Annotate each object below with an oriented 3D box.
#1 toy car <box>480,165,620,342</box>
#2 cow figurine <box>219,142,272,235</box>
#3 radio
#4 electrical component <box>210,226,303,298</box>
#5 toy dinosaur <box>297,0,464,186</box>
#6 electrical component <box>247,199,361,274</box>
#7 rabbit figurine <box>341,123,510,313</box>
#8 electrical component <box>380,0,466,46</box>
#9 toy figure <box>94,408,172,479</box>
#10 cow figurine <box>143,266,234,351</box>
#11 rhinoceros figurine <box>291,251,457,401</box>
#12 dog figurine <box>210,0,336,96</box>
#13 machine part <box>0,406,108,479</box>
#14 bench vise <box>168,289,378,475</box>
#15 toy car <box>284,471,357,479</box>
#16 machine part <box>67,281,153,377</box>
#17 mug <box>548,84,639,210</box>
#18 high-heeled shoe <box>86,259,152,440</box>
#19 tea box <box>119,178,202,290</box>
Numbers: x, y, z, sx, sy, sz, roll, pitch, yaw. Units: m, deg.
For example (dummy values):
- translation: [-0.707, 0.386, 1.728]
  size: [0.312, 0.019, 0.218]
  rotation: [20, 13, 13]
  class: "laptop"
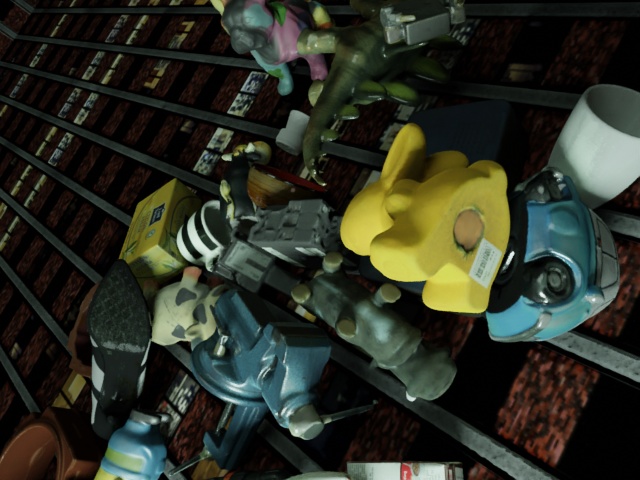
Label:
- translation: [0.213, 0.021, 0.489]
  size: [0.109, 0.103, 0.161]
  rotation: [125, 160, -67]
  class: "toy car"
- translation: [-0.114, -0.089, 0.806]
  size: [0.068, 0.098, 0.167]
  rotation: [-24, 56, 30]
  class: "cow figurine"
- translation: [0.138, -0.039, 0.600]
  size: [0.131, 0.073, 0.229]
  rotation: [5, 68, 41]
  class: "radio"
- translation: [-0.082, 0.039, 0.736]
  size: [0.119, 0.047, 0.075]
  rotation: [25, 78, 1]
  class: "electrical component"
- translation: [0.069, -0.237, 0.704]
  size: [0.199, 0.104, 0.471]
  rotation: [10, 56, 37]
  class: "toy dinosaur"
- translation: [-0.001, -0.002, 0.658]
  size: [0.134, 0.114, 0.058]
  rotation: [1, 71, 38]
  class: "electrical component"
- translation: [0.082, -0.026, 0.510]
  size: [0.173, 0.122, 0.162]
  rotation: [3, 75, 59]
  class: "rabbit figurine"
- translation: [0.119, -0.258, 0.611]
  size: [0.102, 0.045, 0.078]
  rotation: [-12, 47, 5]
  class: "electrical component"
- translation: [-0.256, 0.312, 0.705]
  size: [0.089, 0.082, 0.180]
  rotation: [1, 69, 36]
  class: "toy figure"
- translation: [-0.180, 0.108, 0.757]
  size: [0.195, 0.085, 0.127]
  rotation: [-15, 59, 35]
  class: "cow figurine"
- translation: [0.053, 0.093, 0.561]
  size: [0.191, 0.112, 0.073]
  rotation: [34, 68, 32]
  class: "rhinoceros figurine"
- translation: [-0.073, -0.342, 0.835]
  size: [0.109, 0.219, 0.191]
  rotation: [-4, 64, 33]
  class: "dog figurine"
- translation: [-0.401, 0.365, 0.785]
  size: [0.201, 0.087, 0.201]
  rotation: [30, 88, 43]
  class: "machine part"
- translation: [-0.078, 0.180, 0.622]
  size: [0.224, 0.129, 0.240]
  rotation: [39, 113, 35]
  class: "bench vise"
- translation: [-0.050, 0.275, 0.520]
  size: [0.202, 0.056, 0.073]
  rotation: [-20, 55, 18]
  class: "toy car"
- translation: [-0.334, 0.145, 0.877]
  size: [0.179, 0.056, 0.179]
  rotation: [-17, 57, 29]
  class: "machine part"
- translation: [0.270, -0.080, 0.507]
  size: [0.107, 0.109, 0.081]
  rotation: [108, 148, -49]
  class: "mug"
- translation: [-0.289, 0.160, 0.777]
  size: [0.145, 0.086, 0.248]
  rotation: [140, 133, -68]
  class: "high-heeled shoe"
- translation: [-0.257, -0.010, 0.870]
  size: [0.098, 0.068, 0.170]
  rotation: [-30, 36, 21]
  class: "tea box"
